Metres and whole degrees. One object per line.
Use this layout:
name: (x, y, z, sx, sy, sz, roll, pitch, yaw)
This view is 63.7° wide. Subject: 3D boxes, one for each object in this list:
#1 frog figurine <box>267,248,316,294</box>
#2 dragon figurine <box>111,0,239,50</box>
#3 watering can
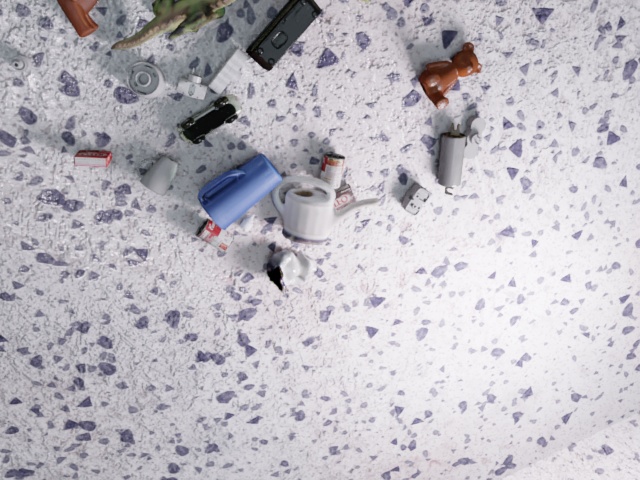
frog figurine: (-0.095, 0.088, 1.724, 0.162, 0.122, 0.135, -33, 113, -37)
dragon figurine: (-0.353, -0.561, 1.302, 0.410, 0.247, 0.120, -31, 121, 0)
watering can: (0.005, -0.081, 1.614, 0.348, 0.106, 0.220, 15, 119, 12)
